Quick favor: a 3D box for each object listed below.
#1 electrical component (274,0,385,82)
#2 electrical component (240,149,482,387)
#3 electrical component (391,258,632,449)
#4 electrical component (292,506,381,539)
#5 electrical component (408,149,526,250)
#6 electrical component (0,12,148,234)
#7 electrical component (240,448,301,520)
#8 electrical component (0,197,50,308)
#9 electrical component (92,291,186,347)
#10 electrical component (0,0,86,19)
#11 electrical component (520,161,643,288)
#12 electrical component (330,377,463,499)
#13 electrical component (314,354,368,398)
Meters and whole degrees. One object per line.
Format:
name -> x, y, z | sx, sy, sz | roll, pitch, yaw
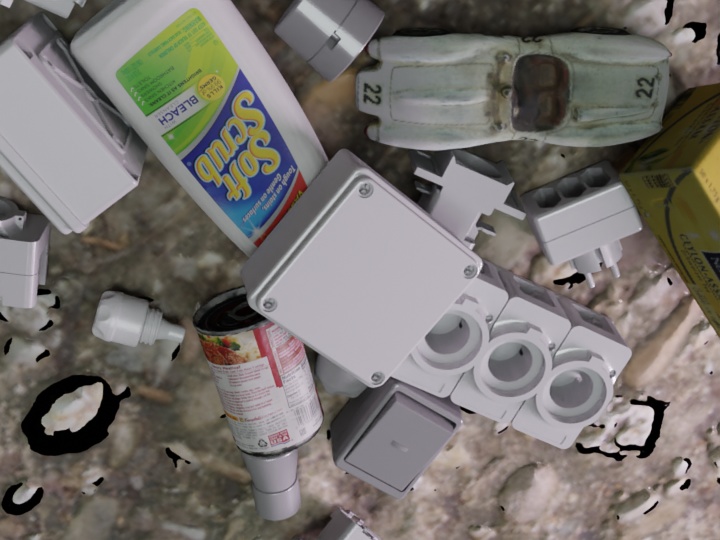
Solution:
electrical component -> -0.020, -0.152, 0.664 | 0.047, 0.055, 0.055 | 37, 106, -14
electrical component -> 0.000, 0.000, 0.673 | 0.109, 0.056, 0.108 | 36, 99, -26
electrical component -> 0.102, 0.055, 0.758 | 0.150, 0.061, 0.089 | 24, 109, -14
electrical component -> -0.016, 0.217, 0.815 | 0.042, 0.081, 0.063 | 43, 81, -20
electrical component -> 0.066, -0.047, 0.722 | 0.081, 0.042, 0.063 | 22, 111, -13
electrical component -> -0.184, -0.090, 0.647 | 0.056, 0.108, 0.108 | -36, 111, 8
electrical component -> -0.064, 0.152, 0.798 | 0.044, 0.044, 0.065 | -6, 118, -2
electrical component -> -0.253, -0.015, 0.705 | 0.089, 0.050, 0.055 | 8, 112, -8
electrical component -> -0.152, 0.037, 0.744 | 0.061, 0.035, 0.035 | 16, 111, -14
electrical component -> -0.172, -0.213, 0.618 | 0.063, 0.078, 0.121 | 19, 112, -36
electrical component -> 0.157, -0.023, 0.736 | 0.066, 0.047, 0.076 | -23, 113, 5
electrical component -> 0.022, 0.119, 0.779 | 0.062, 0.061, 0.096 | 31, 107, -16
electrical component -> -0.007, 0.056, 0.754 | 0.043, 0.043, 0.062 | 11, 128, -9
